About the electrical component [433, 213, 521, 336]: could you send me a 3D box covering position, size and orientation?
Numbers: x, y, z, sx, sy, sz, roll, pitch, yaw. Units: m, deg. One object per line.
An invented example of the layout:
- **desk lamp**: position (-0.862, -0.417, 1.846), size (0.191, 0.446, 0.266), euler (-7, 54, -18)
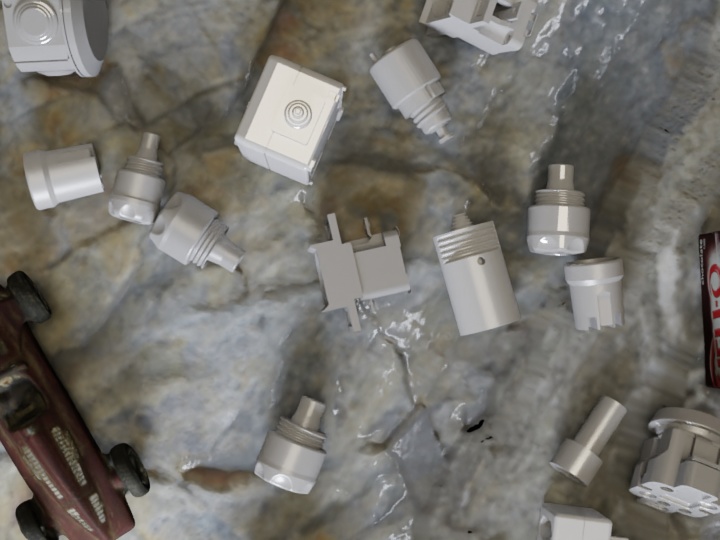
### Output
- **electrical component**: position (0.079, 0.001, 0.742), size (0.043, 0.043, 0.081), euler (-16, 88, -4)

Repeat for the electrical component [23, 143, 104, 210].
- **electrical component**: position (-0.202, -0.065, 0.733), size (0.046, 0.040, 0.040), euler (-13, 88, -9)

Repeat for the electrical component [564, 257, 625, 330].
- **electrical component**: position (0.165, 0.016, 0.748), size (0.040, 0.040, 0.046), euler (-7, 94, -3)

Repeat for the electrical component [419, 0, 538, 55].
- **electrical component**: position (0.083, -0.178, 0.738), size (0.064, 0.081, 0.042), euler (22, 87, -24)

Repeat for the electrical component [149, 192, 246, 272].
- **electrical component**: position (-0.109, -0.022, 0.733), size (0.062, 0.043, 0.043), euler (32, 86, -3)

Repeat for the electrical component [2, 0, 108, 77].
- **electrical component**: position (-0.201, -0.169, 0.718), size (0.051, 0.080, 0.080), euler (-2, 88, 2)

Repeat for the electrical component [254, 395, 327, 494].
- **electrical component**: position (-0.042, 0.117, 0.730), size (0.043, 0.043, 0.062), euler (22, 85, -2)

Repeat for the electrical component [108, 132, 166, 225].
- **electrical component**: position (-0.150, -0.064, 0.737), size (0.035, 0.035, 0.061), euler (13, 85, -2)

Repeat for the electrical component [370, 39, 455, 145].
- **electrical component**: position (0.040, -0.123, 0.746), size (0.040, 0.040, 0.078), euler (-33, 90, -4)

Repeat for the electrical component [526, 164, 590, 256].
- **electrical component**: position (0.138, -0.042, 0.746), size (0.043, 0.043, 0.062), euler (3, 86, -3)

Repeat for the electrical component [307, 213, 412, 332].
- **electrical component**: position (0.000, 0.000, 0.738), size (0.064, 0.042, 0.081), euler (-12, 89, -5)

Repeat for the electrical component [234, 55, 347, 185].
- **electrical component**: position (-0.049, -0.100, 0.713), size (0.061, 0.096, 0.061), euler (23, 87, -1)

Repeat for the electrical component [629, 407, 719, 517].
- **electrical component**: position (0.221, 0.129, 0.731), size (0.058, 0.078, 0.057), euler (22, 68, -2)

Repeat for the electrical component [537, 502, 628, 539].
- **electrical component**: position (0.162, 0.199, 0.735), size (0.077, 0.047, 0.065), euler (8, 87, -2)
